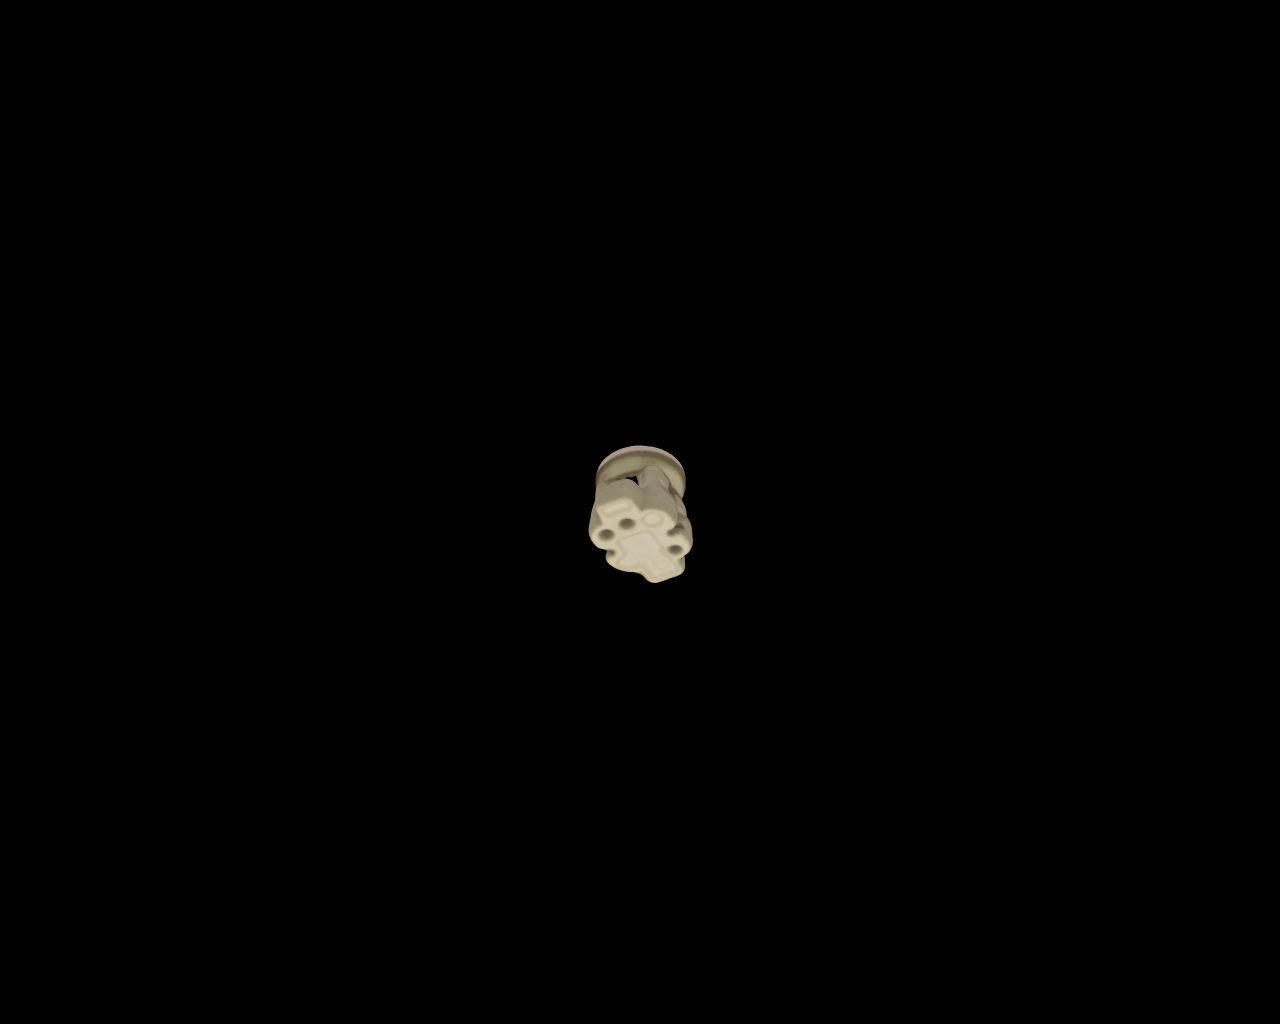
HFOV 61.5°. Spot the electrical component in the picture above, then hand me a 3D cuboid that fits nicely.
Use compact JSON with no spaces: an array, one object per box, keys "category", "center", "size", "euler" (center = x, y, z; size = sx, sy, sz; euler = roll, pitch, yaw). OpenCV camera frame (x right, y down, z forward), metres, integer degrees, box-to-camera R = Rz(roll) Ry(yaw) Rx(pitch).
[{"category":"electrical component","center":[0.001,-0.003,0.650],"size":[0.058,0.057,0.078],"euler":[-19,-46,19]}]
